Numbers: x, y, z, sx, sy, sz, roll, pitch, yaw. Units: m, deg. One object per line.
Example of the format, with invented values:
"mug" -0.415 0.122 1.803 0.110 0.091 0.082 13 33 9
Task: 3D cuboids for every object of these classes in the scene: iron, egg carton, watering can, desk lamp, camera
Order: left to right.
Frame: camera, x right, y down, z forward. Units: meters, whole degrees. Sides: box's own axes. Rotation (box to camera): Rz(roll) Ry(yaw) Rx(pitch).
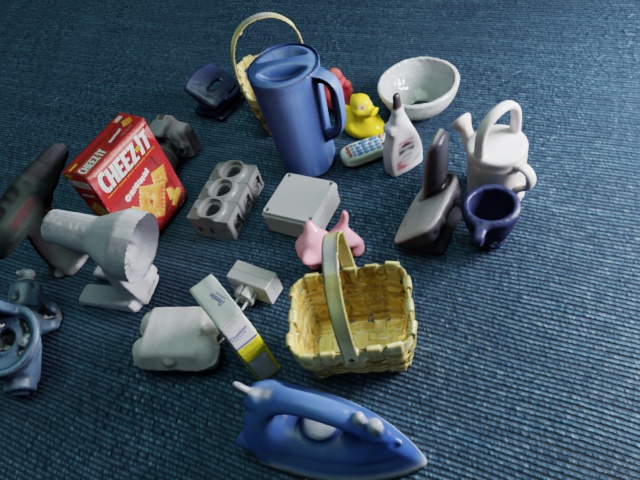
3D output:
"desk lamp" -0.356 0.031 0.970 0.202 0.214 0.118 4 53 18
"camera" -0.351 -0.196 1.229 0.143 0.101 0.137 2 52 17
"egg carton" -0.226 0.162 0.924 0.150 0.069 0.107 -3 51 12
"iron" 0.008 0.240 0.751 0.257 0.142 0.119 6 54 19
"watering can" 0.289 -0.150 0.959 0.172 0.194 0.101 23 61 30

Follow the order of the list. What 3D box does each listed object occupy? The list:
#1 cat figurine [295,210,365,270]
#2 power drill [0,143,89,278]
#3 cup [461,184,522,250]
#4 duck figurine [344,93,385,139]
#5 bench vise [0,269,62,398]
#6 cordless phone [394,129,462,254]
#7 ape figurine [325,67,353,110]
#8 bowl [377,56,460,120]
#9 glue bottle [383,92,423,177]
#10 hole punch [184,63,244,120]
"cat figurine" 0.009 0.003 0.959 0.067 0.118 0.128 33 66 34
"power drill" -0.509 -0.037 1.070 0.075 0.209 0.230 16 57 26
"cup" 0.270 -0.018 0.922 0.091 0.095 0.118 14 57 25
"duck figurine" 0.082 -0.264 1.178 0.104 0.086 0.078 30 64 33
"bench vise" -0.527 0.126 0.934 0.121 0.220 0.207 -25 50 -6
"cordless phone" 0.175 -0.079 0.937 0.094 0.185 0.148 13 56 24
"ape figurine" 0.036 -0.329 1.240 0.078 0.092 0.076 -37 52 -15
"bowl" 0.205 -0.300 1.183 0.167 0.075 0.167 -7 50 9
"glue bottle" 0.146 -0.197 1.049 0.078 0.173 0.037 -34 51 -13
"hole punch" -0.242 -0.347 1.329 0.100 0.091 0.109 19 59 28
